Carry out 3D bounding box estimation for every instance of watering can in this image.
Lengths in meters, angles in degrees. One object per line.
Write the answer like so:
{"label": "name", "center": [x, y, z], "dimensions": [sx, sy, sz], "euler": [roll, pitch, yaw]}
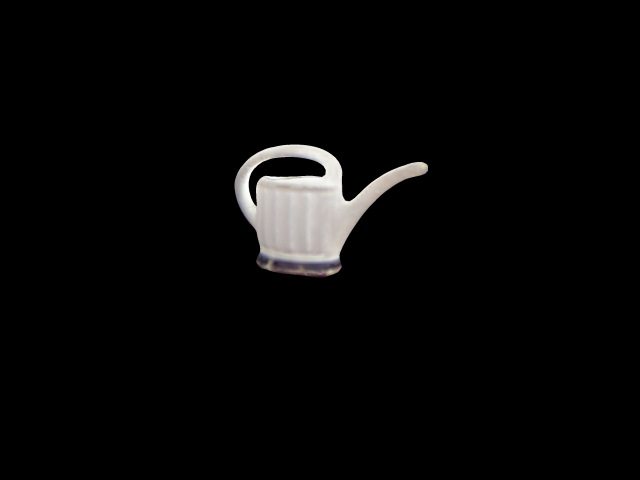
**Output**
{"label": "watering can", "center": [0.003, -0.043, 0.850], "dimensions": [0.348, 0.222, 0.105], "euler": [7, 14, 27]}
